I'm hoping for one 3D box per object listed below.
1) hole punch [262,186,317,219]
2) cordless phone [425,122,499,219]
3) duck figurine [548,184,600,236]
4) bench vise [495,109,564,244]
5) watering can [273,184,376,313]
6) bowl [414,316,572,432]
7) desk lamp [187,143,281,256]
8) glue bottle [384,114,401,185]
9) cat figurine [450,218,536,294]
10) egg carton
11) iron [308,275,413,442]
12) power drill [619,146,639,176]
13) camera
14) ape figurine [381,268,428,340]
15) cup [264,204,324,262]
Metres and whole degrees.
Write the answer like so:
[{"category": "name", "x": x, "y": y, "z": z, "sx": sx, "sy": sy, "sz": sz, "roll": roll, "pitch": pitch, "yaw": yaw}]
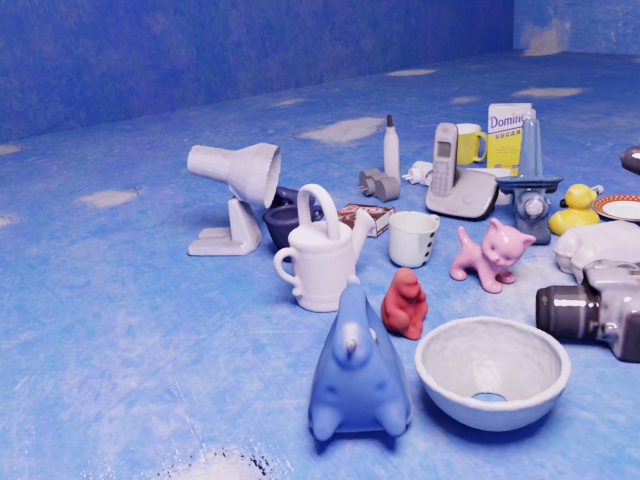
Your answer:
[{"category": "hole punch", "x": -0.072, "y": -0.088, "z": 1.251, "sx": 0.101, "sy": 0.091, "sz": 0.108, "roll": -24, "pitch": 29, "yaw": -34}, {"category": "cordless phone", "x": 0.287, "y": -0.140, "z": 1.158, "sx": 0.147, "sy": 0.185, "sz": 0.094, "roll": 14, "pitch": 31, "yaw": 38}, {"category": "duck figurine", "x": 0.467, "y": -0.059, "z": 1.050, "sx": 0.105, "sy": 0.086, "sz": 0.077, "roll": -17, "pitch": 26, "yaw": -22}, {"category": "bench vise", "x": 0.391, "y": -0.115, "z": 1.031, "sx": 0.121, "sy": 0.220, "sz": 0.207, "roll": -7, "pitch": 24, "yaw": -1}, {"category": "watering can", "x": 0.007, "y": 0.003, "z": 0.896, "sx": 0.100, "sy": 0.194, "sz": 0.173, "roll": 12, "pitch": 30, "yaw": 35}, {"category": "bowl", "x": 0.190, "y": 0.159, "z": 0.642, "sx": 0.167, "sy": 0.075, "sz": 0.167, "roll": -5, "pitch": 24, "yaw": 3}, {"category": "desk lamp", "x": -0.167, "y": -0.082, "z": 1.109, "sx": 0.203, "sy": 0.214, "sz": 0.118, "roll": -2, "pitch": 24, "yaw": 11}, {"category": "glue bottle", "x": 0.172, "y": -0.215, "z": 1.371, "sx": 0.037, "sy": 0.173, "sz": 0.078, "roll": -2, "pitch": 24, "yaw": 11}, {"category": "cat figurine", "x": 0.267, "y": 0.014, "z": 0.898, "sx": 0.067, "sy": 0.118, "sz": 0.127, "roll": -25, "pitch": 29, "yaw": -35}, {"category": "egg carton", "x": 0.452, "y": 0.020, "z": 0.897, "sx": 0.150, "sy": 0.069, "sz": 0.107, "roll": -10, "pitch": 24, "yaw": -7}, {"category": "iron", "x": 0.042, "y": 0.117, "z": 0.692, "sx": 0.118, "sy": 0.141, "sz": 0.258, "roll": -5, "pitch": 24, "yaw": 4}, {"category": "power drill", "x": 0.545, "y": -0.031, "z": 0.815, "sx": 0.229, "sy": 0.209, "sz": 0.076, "roll": 3, "pitch": 26, "yaw": 22}, {"category": "camera", "x": 0.355, "y": 0.078, "z": 0.751, "sx": 0.136, "sy": 0.101, "sz": 0.143, "roll": 0, "pitch": 25, "yaw": 16}, {"category": "ape figurine", "x": 0.121, "y": 0.083, "z": 0.811, "sx": 0.078, "sy": 0.092, "sz": 0.075, "roll": -21, "pitch": 28, "yaw": -29}, {"category": "cup", "x": -0.041, "y": -0.013, "z": 1.067, "sx": 0.118, "sy": 0.095, "sz": 0.091, "roll": -18, "pitch": 26, "yaw": -24}]
